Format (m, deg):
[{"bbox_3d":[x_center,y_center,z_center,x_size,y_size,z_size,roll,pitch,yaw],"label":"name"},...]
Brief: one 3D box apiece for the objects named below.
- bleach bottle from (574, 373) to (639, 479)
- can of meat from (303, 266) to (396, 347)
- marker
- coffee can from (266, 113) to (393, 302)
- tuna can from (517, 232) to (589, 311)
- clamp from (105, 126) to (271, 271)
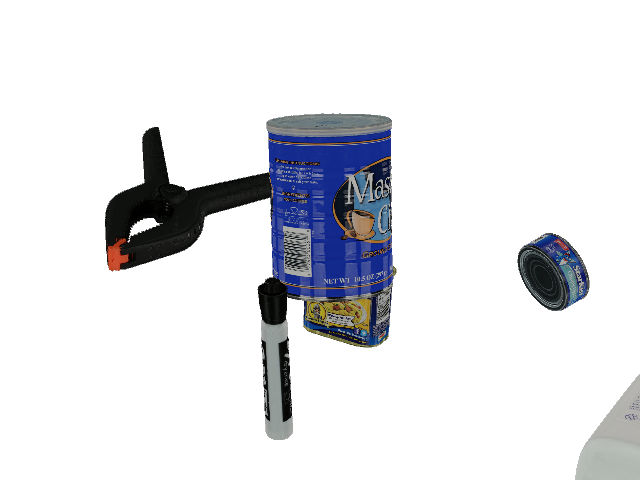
[{"bbox_3d":[0.243,0.096,0.631,0.103,0.068,0.250,18,30,31],"label":"bleach bottle"},{"bbox_3d":[0.030,0.064,1.179,0.102,0.084,0.057,15,28,26],"label":"can of meat"},{"bbox_3d":[-0.029,0.077,0.693,0.020,0.121,0.020,-1,30,0],"label":"marker"},{"bbox_3d":[0.009,-0.030,0.884,0.103,0.140,0.103,-1,13,0],"label":"coffee can"},{"bbox_3d":[0.264,0.037,1.216,0.033,0.086,0.086,-27,10,-20],"label":"tuna can"},{"bbox_3d":[-0.153,-0.042,1.046,0.165,0.036,0.209,24,41,21],"label":"clamp"}]
